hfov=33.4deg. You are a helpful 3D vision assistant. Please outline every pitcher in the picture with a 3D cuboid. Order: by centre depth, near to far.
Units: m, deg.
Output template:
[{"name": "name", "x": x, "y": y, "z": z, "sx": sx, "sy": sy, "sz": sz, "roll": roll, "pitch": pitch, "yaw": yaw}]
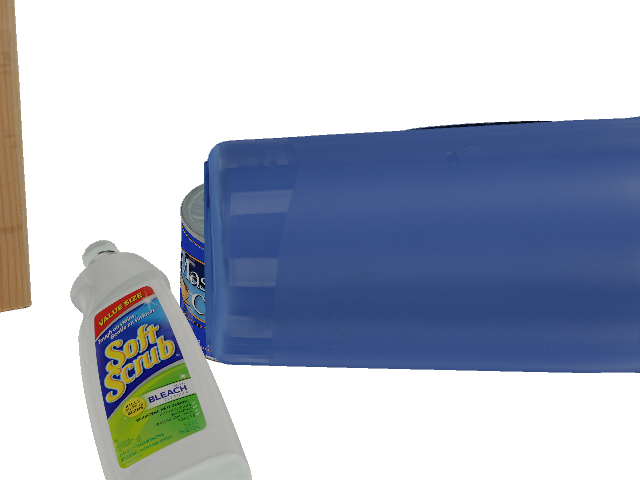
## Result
[{"name": "pitcher", "x": 0.064, "y": -0.002, "z": 0.535, "sx": 0.242, "sy": 0.145, "sz": 0.149, "roll": -1, "pitch": -6, "yaw": -7}]

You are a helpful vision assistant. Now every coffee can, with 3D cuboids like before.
[{"name": "coffee can", "x": -0.078, "y": 0.028, "z": 0.983, "sx": 0.102, "sy": 0.140, "sz": 0.103, "roll": 4, "pitch": 38, "yaw": -3}]

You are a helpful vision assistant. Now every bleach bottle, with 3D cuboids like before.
[{"name": "bleach bottle", "x": -0.140, "y": 0.095, "z": 0.800, "sx": 0.102, "sy": 0.068, "sz": 0.251, "roll": -23, "pitch": 49, "yaw": -10}]

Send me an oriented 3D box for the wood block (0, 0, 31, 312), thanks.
[{"name": "wood block", "x": -0.222, "y": -0.065, "z": 0.600, "sx": 0.090, "sy": 0.206, "sz": 0.090, "roll": -9, "pitch": 27, "yaw": -27}]
